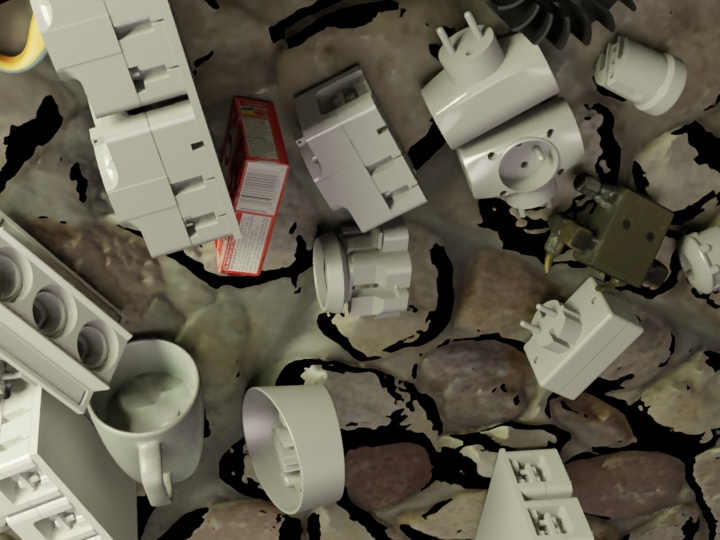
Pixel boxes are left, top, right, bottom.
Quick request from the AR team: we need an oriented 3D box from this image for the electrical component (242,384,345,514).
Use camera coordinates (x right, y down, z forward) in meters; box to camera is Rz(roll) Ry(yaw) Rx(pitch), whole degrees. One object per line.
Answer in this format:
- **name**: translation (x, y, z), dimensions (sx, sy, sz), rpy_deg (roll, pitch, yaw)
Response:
- **electrical component**: translation (-0.049, 0.135, 0.821), dimensions (0.064, 0.099, 0.099), rpy_deg (-7, 130, -16)

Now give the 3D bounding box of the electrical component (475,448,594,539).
- **electrical component**: translation (0.151, 0.260, 0.961), dimensions (0.060, 0.105, 0.186), rpy_deg (-2, 129, -12)

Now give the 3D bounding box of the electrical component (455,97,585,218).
- **electrical component**: translation (0.111, -0.068, 0.723), dimensions (0.077, 0.044, 0.079), rpy_deg (-21, 130, 4)

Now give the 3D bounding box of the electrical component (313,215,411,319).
- **electrical component**: translation (0.000, 0.000, 0.746), dimensions (0.057, 0.058, 0.078), rpy_deg (-5, 130, -12)

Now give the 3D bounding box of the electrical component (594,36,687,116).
- **electrical component**: translation (0.181, -0.126, 0.696), dimensions (0.046, 0.040, 0.040), rpy_deg (20, 122, -21)

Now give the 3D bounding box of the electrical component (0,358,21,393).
- **electrical component**: translation (-0.269, 0.069, 0.747), dimensions (0.077, 0.047, 0.065), rpy_deg (-6, 129, -10)

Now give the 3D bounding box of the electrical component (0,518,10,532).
- **electrical component**: translation (-0.284, 0.172, 0.808), dimensions (0.047, 0.075, 0.083), rpy_deg (-23, 130, 6)

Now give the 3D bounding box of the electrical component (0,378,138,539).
- **electrical component**: translation (-0.228, 0.157, 0.800), dimensions (0.062, 0.089, 0.150), rpy_deg (-21, 130, 5)

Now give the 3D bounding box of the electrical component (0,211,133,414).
- **electrical component**: translation (-0.220, 0.031, 0.711), dimensions (0.063, 0.078, 0.121), rpy_deg (-10, 138, 35)

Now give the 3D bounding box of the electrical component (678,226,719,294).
- **electrical component**: translation (0.274, -0.013, 0.806), dimensions (0.062, 0.048, 0.048), rpy_deg (-22, 130, -2)

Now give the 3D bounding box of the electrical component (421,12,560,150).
- **electrical component**: translation (0.074, -0.124, 0.669), dimensions (0.077, 0.043, 0.079), rpy_deg (-28, 129, 10)

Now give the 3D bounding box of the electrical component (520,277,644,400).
- **electrical component**: translation (0.157, 0.047, 0.826), dimensions (0.076, 0.047, 0.083), rpy_deg (24, 120, -28)

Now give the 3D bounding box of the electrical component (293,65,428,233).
- **electrical component**: translation (-0.003, -0.074, 0.688), dimensions (0.056, 0.050, 0.089), rpy_deg (-26, 130, 8)

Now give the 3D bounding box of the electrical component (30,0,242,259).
- **electrical component**: translation (-0.122, -0.109, 0.574), dimensions (0.060, 0.105, 0.186), rpy_deg (-17, 133, -5)
